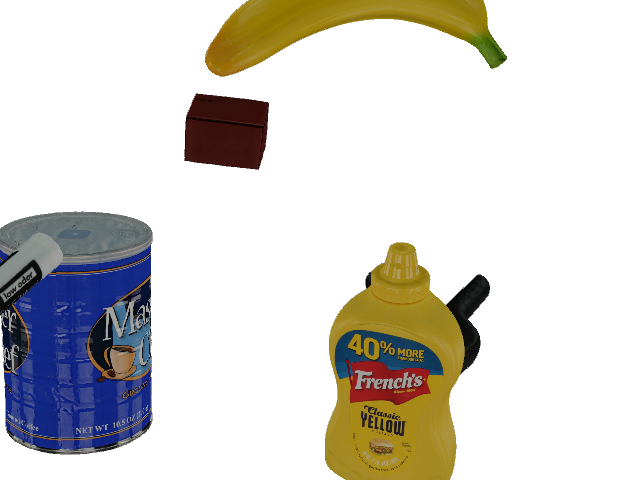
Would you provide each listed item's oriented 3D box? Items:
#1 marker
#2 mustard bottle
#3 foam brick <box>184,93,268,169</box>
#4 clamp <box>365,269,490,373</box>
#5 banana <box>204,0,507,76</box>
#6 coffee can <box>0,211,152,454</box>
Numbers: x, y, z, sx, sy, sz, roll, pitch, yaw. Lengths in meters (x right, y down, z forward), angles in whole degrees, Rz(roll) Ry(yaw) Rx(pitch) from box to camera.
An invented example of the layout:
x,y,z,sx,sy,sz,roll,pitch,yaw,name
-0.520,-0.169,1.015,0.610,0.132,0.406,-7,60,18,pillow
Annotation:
x,y,z,sx,sy,sz,roll,pitch,yaw,name
-0.162,0.038,0.477,0.020,0.020,0.121,0,35,39,marker
0.054,0.090,0.766,0.096,0.192,0.058,11,28,19,mustard bottle
-0.093,-0.109,1.066,0.078,0.051,0.053,7,34,2,foam brick
0.114,0.075,0.985,0.120,0.039,0.171,-6,32,-6,clamp
0.024,-0.137,0.643,0.197,0.069,0.037,-6,-15,-19,banana
-0.167,0.060,0.735,0.103,0.140,0.103,2,17,-1,coffee can
